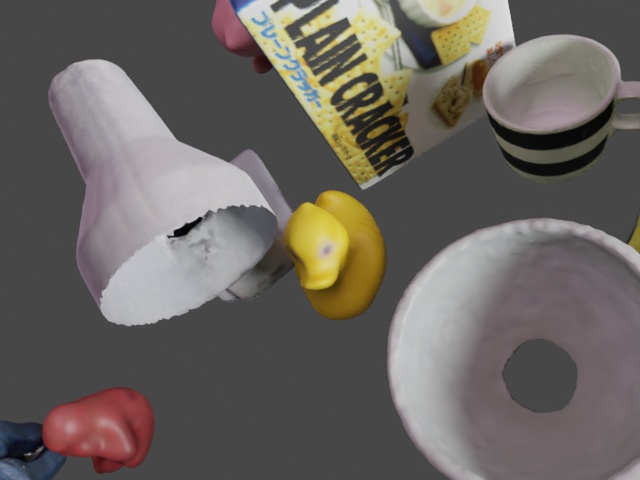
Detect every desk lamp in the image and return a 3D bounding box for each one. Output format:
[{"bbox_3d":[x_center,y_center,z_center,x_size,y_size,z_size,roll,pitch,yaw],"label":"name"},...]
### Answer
[{"bbox_3d":[-0.099,-0.025,0.427,0.118,0.214,0.202,-37,55,5],"label":"desk lamp"}]

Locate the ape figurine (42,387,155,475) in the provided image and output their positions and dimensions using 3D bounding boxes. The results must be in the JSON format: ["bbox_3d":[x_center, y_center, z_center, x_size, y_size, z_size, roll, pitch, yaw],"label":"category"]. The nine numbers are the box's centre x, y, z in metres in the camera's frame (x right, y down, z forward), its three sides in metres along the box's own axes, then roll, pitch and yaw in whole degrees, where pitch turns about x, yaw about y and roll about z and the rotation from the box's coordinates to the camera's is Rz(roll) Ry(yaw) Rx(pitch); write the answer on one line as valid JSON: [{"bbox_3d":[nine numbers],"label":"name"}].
[{"bbox_3d":[-0.179,0.151,0.453,0.077,0.092,0.076,20,76,32],"label":"ape figurine"}]

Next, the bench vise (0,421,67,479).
[{"bbox_3d":[-0.272,0.196,0.397,0.206,0.220,0.121,21,76,33],"label":"bench vise"}]

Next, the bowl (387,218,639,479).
[{"bbox_3d":[0.130,0.076,0.350,0.167,0.075,0.167,-11,61,21],"label":"bowl"}]

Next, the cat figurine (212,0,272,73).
[{"bbox_3d":[-0.056,-0.223,0.564,0.067,0.118,0.128,22,77,33],"label":"cat figurine"}]

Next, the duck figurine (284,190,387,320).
[{"bbox_3d":[0.004,0.002,0.442,0.077,0.086,0.104,-10,62,22],"label":"duck figurine"}]
